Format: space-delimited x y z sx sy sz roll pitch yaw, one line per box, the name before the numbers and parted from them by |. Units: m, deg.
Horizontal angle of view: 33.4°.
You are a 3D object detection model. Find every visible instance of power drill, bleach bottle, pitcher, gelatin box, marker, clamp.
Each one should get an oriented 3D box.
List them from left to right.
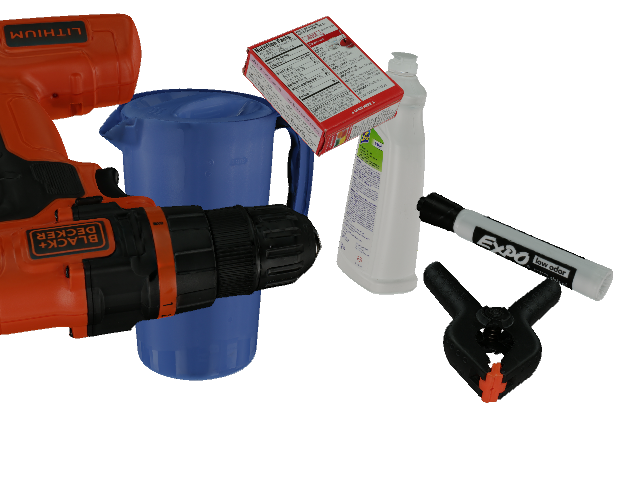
power drill | -0.109 -0.037 0.530 0.184 0.188 0.057 -7 -43 -18
pitcher | -0.097 -0.008 0.936 0.149 0.243 0.144 9 21 17
gelatin box | 0.001 -0.108 0.738 0.073 0.089 0.030 -29 -25 -30
bleach bottle | 0.076 -0.075 1.155 0.068 0.251 0.103 -4 23 -30
clamp | 0.153 0.072 0.889 0.120 0.039 0.171 -2 33 0
marker | 0.106 0.001 0.604 0.121 0.020 0.020 27 14 30
